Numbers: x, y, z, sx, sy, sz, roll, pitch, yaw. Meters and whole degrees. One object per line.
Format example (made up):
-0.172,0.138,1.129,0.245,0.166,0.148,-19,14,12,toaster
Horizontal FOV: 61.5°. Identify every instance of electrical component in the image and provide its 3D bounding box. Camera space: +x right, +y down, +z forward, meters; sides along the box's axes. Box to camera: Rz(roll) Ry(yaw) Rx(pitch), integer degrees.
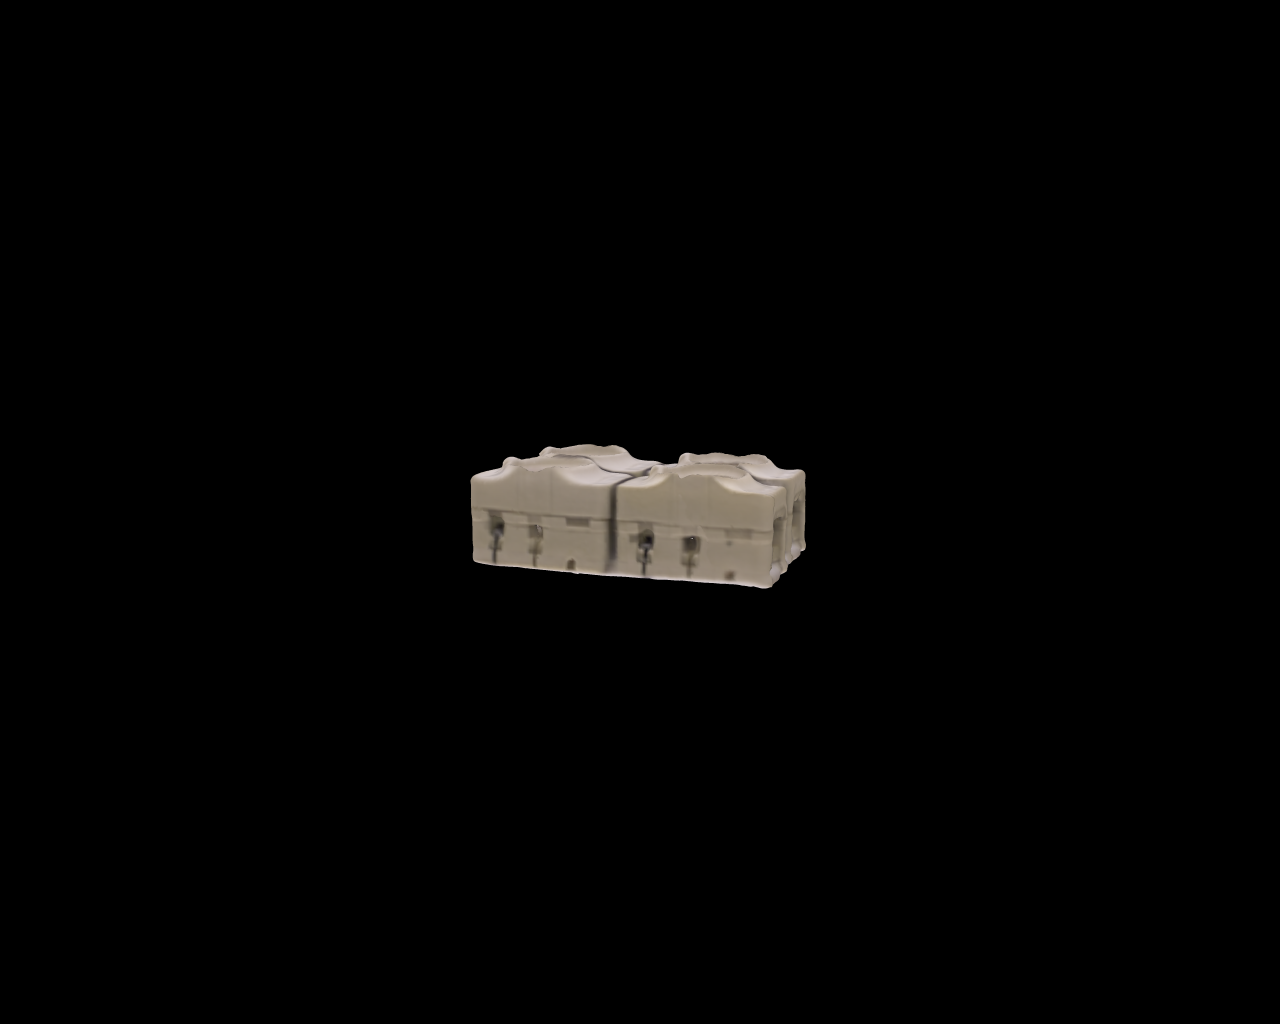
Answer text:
0.001,-0.003,0.650,0.186,0.060,0.105,4,12,20,electrical component
